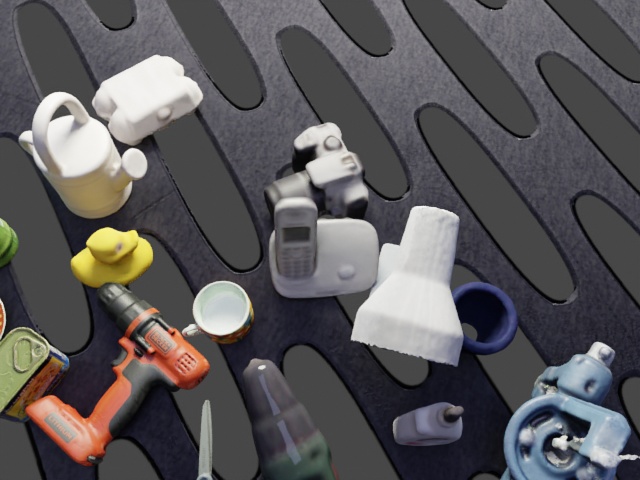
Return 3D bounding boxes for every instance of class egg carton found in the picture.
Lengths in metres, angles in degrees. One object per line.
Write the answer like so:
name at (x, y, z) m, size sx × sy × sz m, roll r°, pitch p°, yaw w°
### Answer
egg carton at (-0.261, -0.213, 0.875) m, size 0.150 × 0.069 × 0.107 m, roll -36°, pitch 72°, yaw -17°

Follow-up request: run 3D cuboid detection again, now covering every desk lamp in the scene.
desk lamp at (0.109, 0.064, 0.689) m, size 0.118 × 0.213 × 0.203 m, roll 14°, pitch 65°, yaw 4°

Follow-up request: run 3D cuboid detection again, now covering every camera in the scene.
camera at (-0.013, -0.086, 0.813) m, size 0.137 × 0.101 × 0.143 m, roll -21°, pitch 68°, yaw -12°

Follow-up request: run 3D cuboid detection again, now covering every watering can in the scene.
watering can at (-0.315, -0.116, 0.759) m, size 0.173 × 0.194 × 0.101 m, roll -4°, pitch 66°, yaw -5°

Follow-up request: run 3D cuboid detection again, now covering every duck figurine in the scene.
duck figurine at (-0.282, 0.017, 0.760) m, size 0.104 × 0.086 × 0.077 m, roll -17°, pitch 67°, yaw -10°

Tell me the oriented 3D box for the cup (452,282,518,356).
cup at (0.183, 0.115, 0.735) m, size 0.118 × 0.095 × 0.091 m, roll -14°, pitch 67°, yaw -9°

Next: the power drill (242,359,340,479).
power drill at (-0.021, 0.249, 0.600) m, size 0.076 × 0.208 × 0.229 m, roll -24°, pitch 69°, yaw -13°

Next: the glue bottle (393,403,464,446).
glue bottle at (0.132, 0.207, 0.647) m, size 0.078 × 0.173 × 0.037 m, roll -3°, pitch 65°, yaw -4°

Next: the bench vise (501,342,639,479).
bench vise at (0.277, 0.195, 0.635) m, size 0.121 × 0.220 × 0.207 m, roll 15°, pitch 66°, yaw 4°

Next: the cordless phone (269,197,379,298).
cordless phone at (0.007, 0.003, 0.727) m, size 0.147 × 0.185 × 0.094 m, roll -7°, pitch 66°, yaw -6°
